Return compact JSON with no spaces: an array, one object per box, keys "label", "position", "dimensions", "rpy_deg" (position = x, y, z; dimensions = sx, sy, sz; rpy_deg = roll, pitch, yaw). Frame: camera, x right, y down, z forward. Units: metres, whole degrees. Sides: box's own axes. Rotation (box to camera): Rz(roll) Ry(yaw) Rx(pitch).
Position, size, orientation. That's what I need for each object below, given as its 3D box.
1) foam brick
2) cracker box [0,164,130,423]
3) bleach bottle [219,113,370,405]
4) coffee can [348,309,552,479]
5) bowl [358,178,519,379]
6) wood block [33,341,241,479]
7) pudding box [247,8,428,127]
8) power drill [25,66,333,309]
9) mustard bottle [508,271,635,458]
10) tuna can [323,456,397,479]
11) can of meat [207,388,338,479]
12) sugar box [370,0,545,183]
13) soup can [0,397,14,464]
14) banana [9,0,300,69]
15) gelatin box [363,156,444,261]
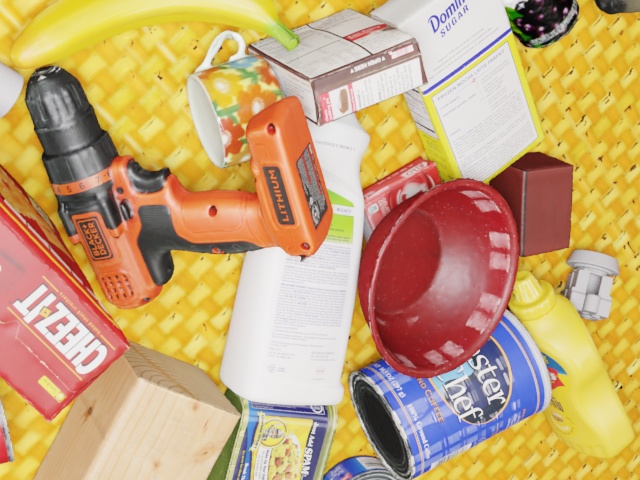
[{"label":"foam brick","position":[0.180,-0.032,0.919],"dimensions":[0.051,0.053,0.078],"rpy_deg":[-11,112,-22]},{"label":"cracker box","position":[-0.211,-0.006,0.644],"dimensions":[0.072,0.214,0.164],"rpy_deg":[-43,119,-7]},{"label":"bleach bottle","position":[-0.005,0.001,0.835],"dimensions":[0.102,0.068,0.251],"rpy_deg":[7,100,-34]},{"label":"coffee can","position":[0.110,0.129,0.908],"dimensions":[0.140,0.103,0.103],"rpy_deg":[-24,116,-17]},{"label":"bowl","position":[0.083,0.025,0.843],"dimensions":[0.161,0.055,0.162],"rpy_deg":[-15,115,-35]},{"label":"wood block","position":[-0.158,0.190,0.806],"dimensions":[0.090,0.091,0.206],"rpy_deg":[26,94,-30]},{"label":"pudding box","position":[0.010,-0.127,0.770],"dimensions":[0.090,0.114,0.039],"rpy_deg":[-24,120,-16]},{"label":"power drill","position":[-0.096,-0.044,0.726],"dimensions":[0.188,0.057,0.184],"rpy_deg":[-7,118,22]},{"label":"mustard bottle","position":[0.213,0.105,0.953],"dimensions":[0.058,0.096,0.191],"rpy_deg":[-35,118,-12]},{"label":"tuna can","position":[0.036,0.236,0.948],"dimensions":[0.086,0.034,0.086],"rpy_deg":[-8,110,-23]},{"label":"can of meat","position":[-0.042,0.171,0.876],"dimensions":[0.083,0.057,0.102],"rpy_deg":[9,102,-26]},{"label":"sugar box","position":[0.112,-0.128,0.843],"dimensions":[0.093,0.048,0.176],"rpy_deg":[-36,127,-12]},{"label":"soup can","position":[-0.273,0.137,0.747],"dimensions":[0.102,0.069,0.068],"rpy_deg":[-13,112,-21]},{"label":"banana","position":[-0.114,-0.156,0.731],"dimensions":[0.197,0.070,0.037],"rpy_deg":[-8,144,-16]},{"label":"gelatin box","position":[0.073,-0.014,0.885],"dimensions":[0.073,0.030,0.089],"rpy_deg":[-30,118,-16]}]
